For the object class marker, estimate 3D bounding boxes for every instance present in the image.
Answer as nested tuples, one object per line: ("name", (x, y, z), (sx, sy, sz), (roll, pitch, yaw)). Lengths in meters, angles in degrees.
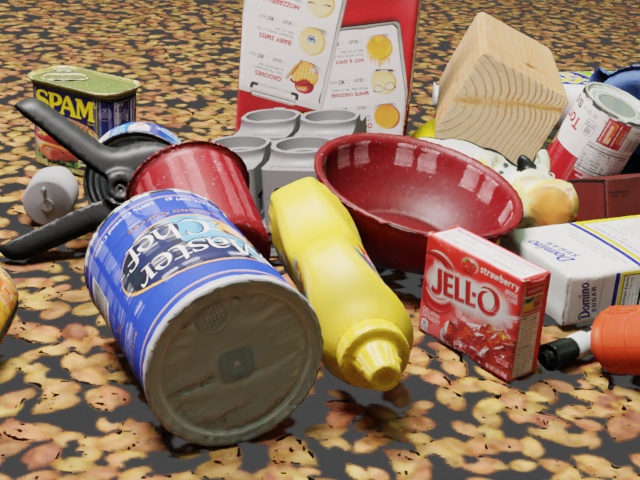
("marker", (0.191, 0.065, 0.721), (0.120, 0.020, 0.020), (-14, 29, -36))

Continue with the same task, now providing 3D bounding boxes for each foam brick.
("foam brick", (0.254, -0.028, 0.889), (0.078, 0.053, 0.051), (-5, 4, -22))

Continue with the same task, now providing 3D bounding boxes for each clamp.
("clamp", (-0.159, -0.029, 0.805), (0.171, 0.120, 0.039), (15, 2, -9))

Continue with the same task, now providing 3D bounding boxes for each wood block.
("wood block", (0.172, -0.146, 1.037), (0.091, 0.090, 0.206), (28, 23, -4))

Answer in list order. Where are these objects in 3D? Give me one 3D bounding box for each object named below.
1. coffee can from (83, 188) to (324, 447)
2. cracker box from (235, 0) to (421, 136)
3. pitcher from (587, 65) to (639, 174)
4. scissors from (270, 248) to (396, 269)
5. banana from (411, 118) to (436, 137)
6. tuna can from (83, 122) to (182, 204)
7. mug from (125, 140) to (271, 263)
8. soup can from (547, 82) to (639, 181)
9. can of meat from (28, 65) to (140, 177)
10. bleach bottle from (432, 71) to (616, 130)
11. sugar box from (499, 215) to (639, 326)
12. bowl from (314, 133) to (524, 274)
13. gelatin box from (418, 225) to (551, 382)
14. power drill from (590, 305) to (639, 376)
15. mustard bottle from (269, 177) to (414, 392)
("coffee can", (-0.073, 0.041, 0.630), (0.102, 0.103, 0.140), (-7, 25, -24))
("cracker box", (0.009, -0.177, 1.009), (0.164, 0.214, 0.072), (8, 22, 8))
("pitcher", (0.373, -0.099, 1.021), (0.242, 0.149, 0.145), (-13, 13, -40))
("scissors", (-0.006, 0.001, 0.844), (0.201, 0.016, 0.096), (2, 22, -5))
("banana", (0.130, -0.098, 1.069), (0.070, 0.037, 0.197), (20, 24, 13))
("tuna can", (-0.144, -0.050, 0.852), (0.086, 0.086, 0.034), (2, 22, -5))
("mug", (-0.093, -0.002, 0.750), (0.117, 0.093, 0.081), (-33, 46, 7))
("soup can", (0.238, -0.078, 0.938), (0.068, 0.102, 0.068), (17, 33, -12))
("can of meat", (-0.214, -0.107, 0.974), (0.102, 0.084, 0.057), (16, 26, 25))
("bleach bottle", (0.253, -0.156, 1.195), (0.251, 0.068, 0.102), (2, 23, 1))
("sugar box", (0.232, 0.018, 0.805), (0.176, 0.048, 0.093), (-8, 24, -20))
("bowl", (0.069, -0.022, 0.807), (0.162, 0.055, 0.162), (11, 30, -6))
("gelatin box", (0.105, 0.040, 0.697), (0.030, 0.073, 0.089), (-14, 30, -35))
("power drill", (0.293, 0.045, 0.674), (0.187, 0.057, 0.185), (-12, 4, -40))
("mustard bottle", (0.015, 0.036, 0.664), (0.058, 0.096, 0.192), (-23, 27, -2))
